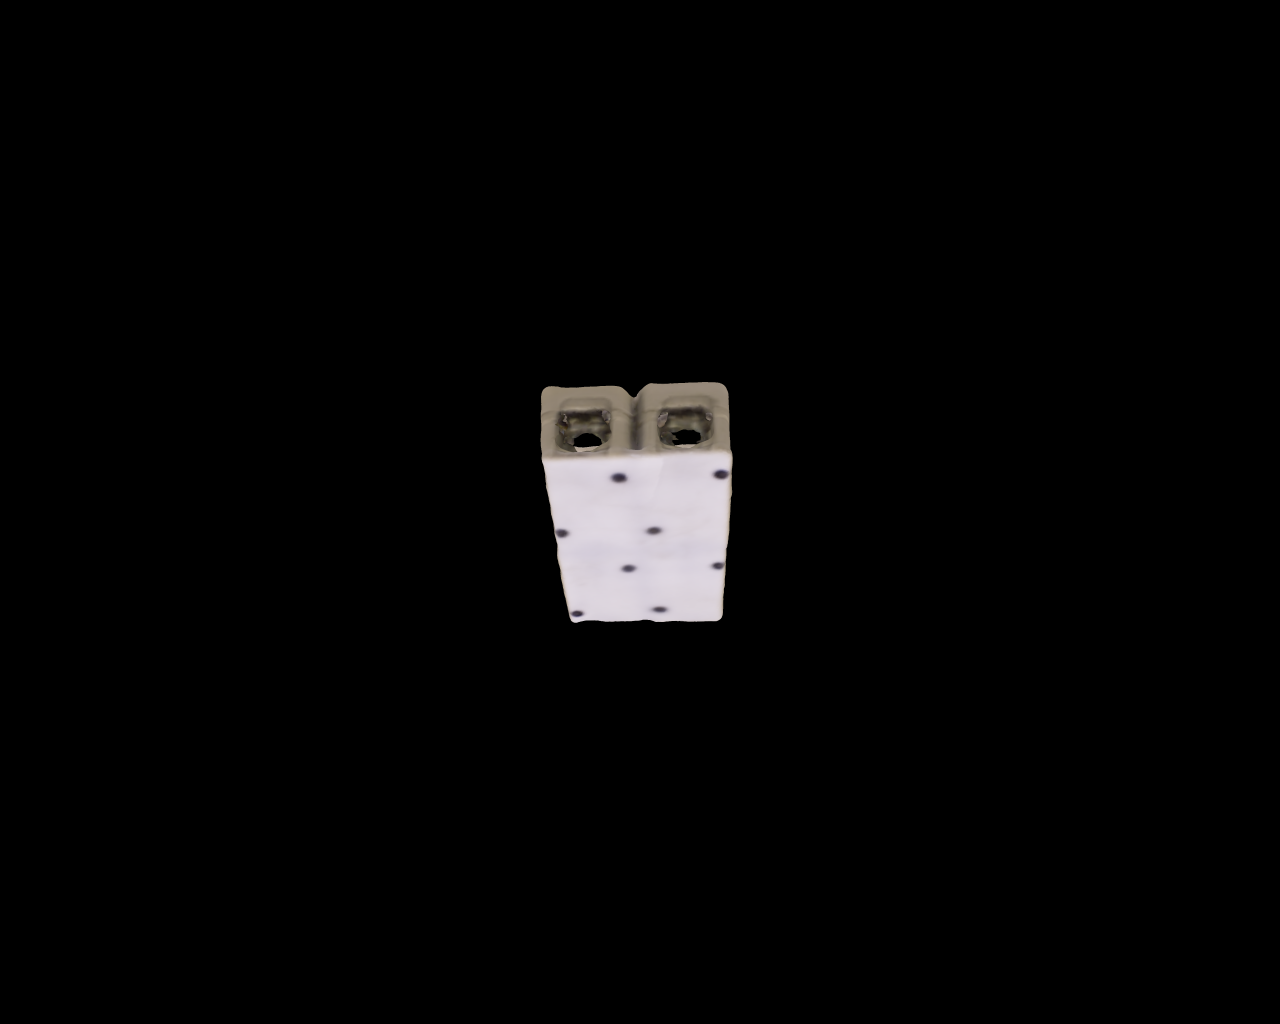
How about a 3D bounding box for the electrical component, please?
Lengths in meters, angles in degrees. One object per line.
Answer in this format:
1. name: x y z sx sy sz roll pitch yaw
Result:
1. electrical component: 0.001 -0.003 0.650 0.105 0.060 0.186 -1 -34 2
